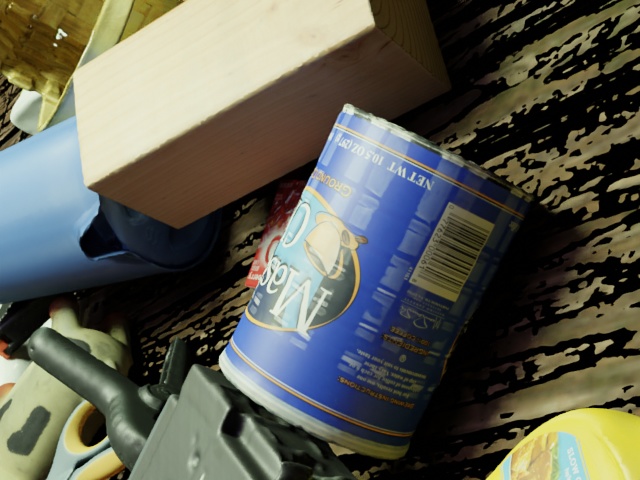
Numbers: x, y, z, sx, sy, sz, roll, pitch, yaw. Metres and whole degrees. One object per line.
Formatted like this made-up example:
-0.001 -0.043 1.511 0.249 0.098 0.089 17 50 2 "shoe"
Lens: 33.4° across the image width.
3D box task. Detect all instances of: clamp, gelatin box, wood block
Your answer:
-0.222 0.010 0.938 0.210 0.036 0.165 -53 25 -11 "clamp"
-0.101 0.108 0.686 0.172 0.120 0.039 41 120 36 "clamp"
-0.004 0.001 0.649 0.089 0.030 0.073 4 74 58 "gelatin box"
-0.040 -0.096 0.640 0.206 0.090 0.090 -26 60 25 "wood block"

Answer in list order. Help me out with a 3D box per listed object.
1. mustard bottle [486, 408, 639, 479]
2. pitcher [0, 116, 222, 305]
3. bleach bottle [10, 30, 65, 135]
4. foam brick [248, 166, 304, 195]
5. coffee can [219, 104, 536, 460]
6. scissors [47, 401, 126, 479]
0.092 0.118 0.391 0.192 0.058 0.096 -47 36 31 "mustard bottle"
-0.200 -0.024 0.820 0.243 0.149 0.145 -14 74 32 "pitcher"
-0.277 -0.241 1.211 0.103 0.068 0.250 -29 45 48 "bleach bottle"
-0.049 -0.064 0.742 0.078 0.052 0.051 0 70 58 "foam brick"
0.027 0.019 0.517 0.140 0.102 0.103 -64 30 5 "coffee can"
-0.201 0.175 0.763 0.202 0.016 0.096 -23 59 14 "scissors"
